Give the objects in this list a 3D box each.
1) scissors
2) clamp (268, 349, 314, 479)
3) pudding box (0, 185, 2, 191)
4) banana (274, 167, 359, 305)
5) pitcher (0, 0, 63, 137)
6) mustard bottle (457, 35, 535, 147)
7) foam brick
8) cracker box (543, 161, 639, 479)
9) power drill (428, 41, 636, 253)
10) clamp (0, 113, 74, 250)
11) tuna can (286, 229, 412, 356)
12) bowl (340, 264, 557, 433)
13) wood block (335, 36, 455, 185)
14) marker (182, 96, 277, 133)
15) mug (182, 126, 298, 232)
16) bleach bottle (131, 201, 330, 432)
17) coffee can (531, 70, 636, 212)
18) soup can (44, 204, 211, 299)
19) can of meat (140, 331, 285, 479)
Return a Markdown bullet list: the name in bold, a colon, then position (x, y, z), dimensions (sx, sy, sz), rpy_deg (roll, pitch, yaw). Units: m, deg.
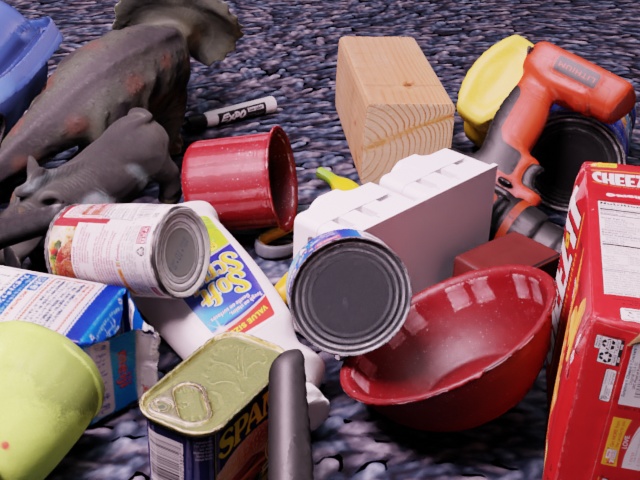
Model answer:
- **scissors**: position (-0.010, -0.033, 1.016), dimensions (0.096, 0.016, 0.201), rpy_deg (18, 32, 27)
- **clamp**: position (-0.011, 0.164, 0.585), dimensions (0.164, 0.036, 0.209), rpy_deg (44, 49, 7)
- **pudding box**: position (-0.353, -0.064, 1.026), dimensions (0.090, 0.039, 0.113), rpy_deg (-1, 30, -6)
- **banana**: position (0.013, 0.000, 0.932), dimensions (0.070, 0.037, 0.197), rpy_deg (4, 34, 11)
- **pitcher**: position (-0.335, -0.120, 0.954), dimensions (0.145, 0.149, 0.242), rpy_deg (20, 36, -7)
- **mustard bottle**: position (0.190, -0.143, 1.115), dimensions (0.058, 0.096, 0.191), rpy_deg (38, 1, 14)
- **foam brick**: position (0.150, 0.035, 0.867), dimensions (0.078, 0.053, 0.051), rpy_deg (-20, 36, -36)
- **cracker box**: position (0.189, 0.067, 0.696), dimensions (0.072, 0.164, 0.213), rpy_deg (9, 30, 7)
- **power drill**: position (0.198, -0.071, 0.948), dimensions (0.185, 0.057, 0.187), rpy_deg (34, 80, 22)
- **clamp**: position (-0.267, -0.003, 0.828), dimensions (0.120, 0.171, 0.039), rpy_deg (39, 7, 28)
- **tuna can**: position (0.019, 0.036, 0.747), dimensions (0.086, 0.086, 0.034), rpy_deg (-2, 13, -8)
- **bowl**: position (0.097, 0.083, 0.735), dimensions (0.162, 0.055, 0.162), rpy_deg (-25, 18, 9)
- **wood block**: position (0.075, -0.144, 1.146), dimensions (0.090, 0.090, 0.206), rpy_deg (-1, 29, -7)
- **marker**: position (-0.103, -0.142, 1.202), dimensions (0.120, 0.020, 0.020), rpy_deg (-18, 35, -32)
- **mug**: position (-0.067, -0.050, 0.948), dimensions (0.081, 0.093, 0.117), rpy_deg (-5, 1, 14)
- **bleach bottle**: position (-0.066, 0.058, 0.803), dimensions (0.102, 0.068, 0.251), rpy_deg (-16, 36, -29)
- **coffee can**: position (0.259, -0.103, 1.070), dimensions (0.103, 0.103, 0.140), rpy_deg (11, 30, 15)
- **soup can**: position (-0.139, 0.008, 0.777), dimensions (0.102, 0.068, 0.068), rpy_deg (1, 25, 30)
- **can of meat**: position (-0.064, 0.120, 0.666), dimensions (0.058, 0.084, 0.101), rpy_deg (17, 32, 25)
